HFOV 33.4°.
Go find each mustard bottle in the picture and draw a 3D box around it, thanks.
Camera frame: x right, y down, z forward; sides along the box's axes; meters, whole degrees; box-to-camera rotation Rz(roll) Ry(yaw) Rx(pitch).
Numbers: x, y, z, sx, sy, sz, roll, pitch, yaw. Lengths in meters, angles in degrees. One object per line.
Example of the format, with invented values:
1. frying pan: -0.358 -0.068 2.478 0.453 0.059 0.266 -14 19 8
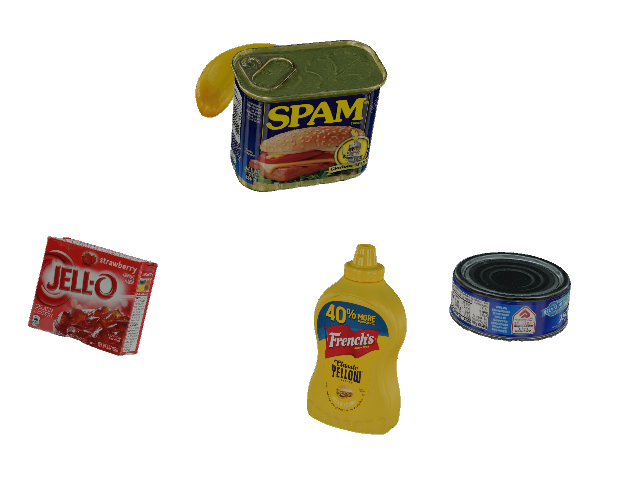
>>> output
1. mustard bottle: 0.040 0.098 1.095 0.096 0.192 0.058 11 15 26

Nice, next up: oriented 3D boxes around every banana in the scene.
1. banana: -0.060 -0.151 0.979 0.070 0.037 0.197 41 32 20

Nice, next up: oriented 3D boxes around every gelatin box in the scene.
1. gelatin box: -0.176 0.042 0.823 0.089 0.073 0.030 15 3 21

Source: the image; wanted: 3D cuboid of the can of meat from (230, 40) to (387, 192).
1. can of meat: -0.011 -0.085 0.735 0.102 0.084 0.057 -8 45 -17

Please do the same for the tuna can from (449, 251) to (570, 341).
1. tuna can: 0.138 0.039 0.776 0.086 0.034 0.086 1 22 -1
